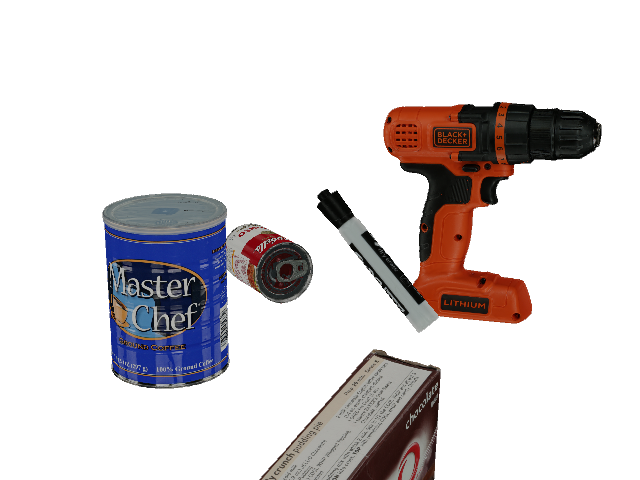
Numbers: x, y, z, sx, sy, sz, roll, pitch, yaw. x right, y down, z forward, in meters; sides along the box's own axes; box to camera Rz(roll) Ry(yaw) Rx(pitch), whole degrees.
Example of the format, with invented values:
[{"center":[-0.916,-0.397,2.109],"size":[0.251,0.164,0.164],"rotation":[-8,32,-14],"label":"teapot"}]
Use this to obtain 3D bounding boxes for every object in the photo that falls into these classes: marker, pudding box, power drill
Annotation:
[{"center":[0.039,0.013,0.755],"size":[0.020,0.121,0.020],"rotation":[-38,-5,-4],"label":"marker"},{"center":[0.012,0.114,0.457],"size":[0.039,0.090,0.113],"rotation":[15,35,24],"label":"pudding box"},{"center":[0.146,-0.026,0.922],"size":[0.185,0.188,0.057],"rotation":[4,14,23],"label":"power drill"}]

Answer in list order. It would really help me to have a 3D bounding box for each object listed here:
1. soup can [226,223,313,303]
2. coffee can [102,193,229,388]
[{"center":[-0.060,0.024,1.190],"size":[0.068,0.068,0.102],"rotation":[0,13,-28],"label":"soup can"},{"center":[-0.129,0.040,0.905],"size":[0.103,0.140,0.103],"rotation":[0,17,0],"label":"coffee can"}]
